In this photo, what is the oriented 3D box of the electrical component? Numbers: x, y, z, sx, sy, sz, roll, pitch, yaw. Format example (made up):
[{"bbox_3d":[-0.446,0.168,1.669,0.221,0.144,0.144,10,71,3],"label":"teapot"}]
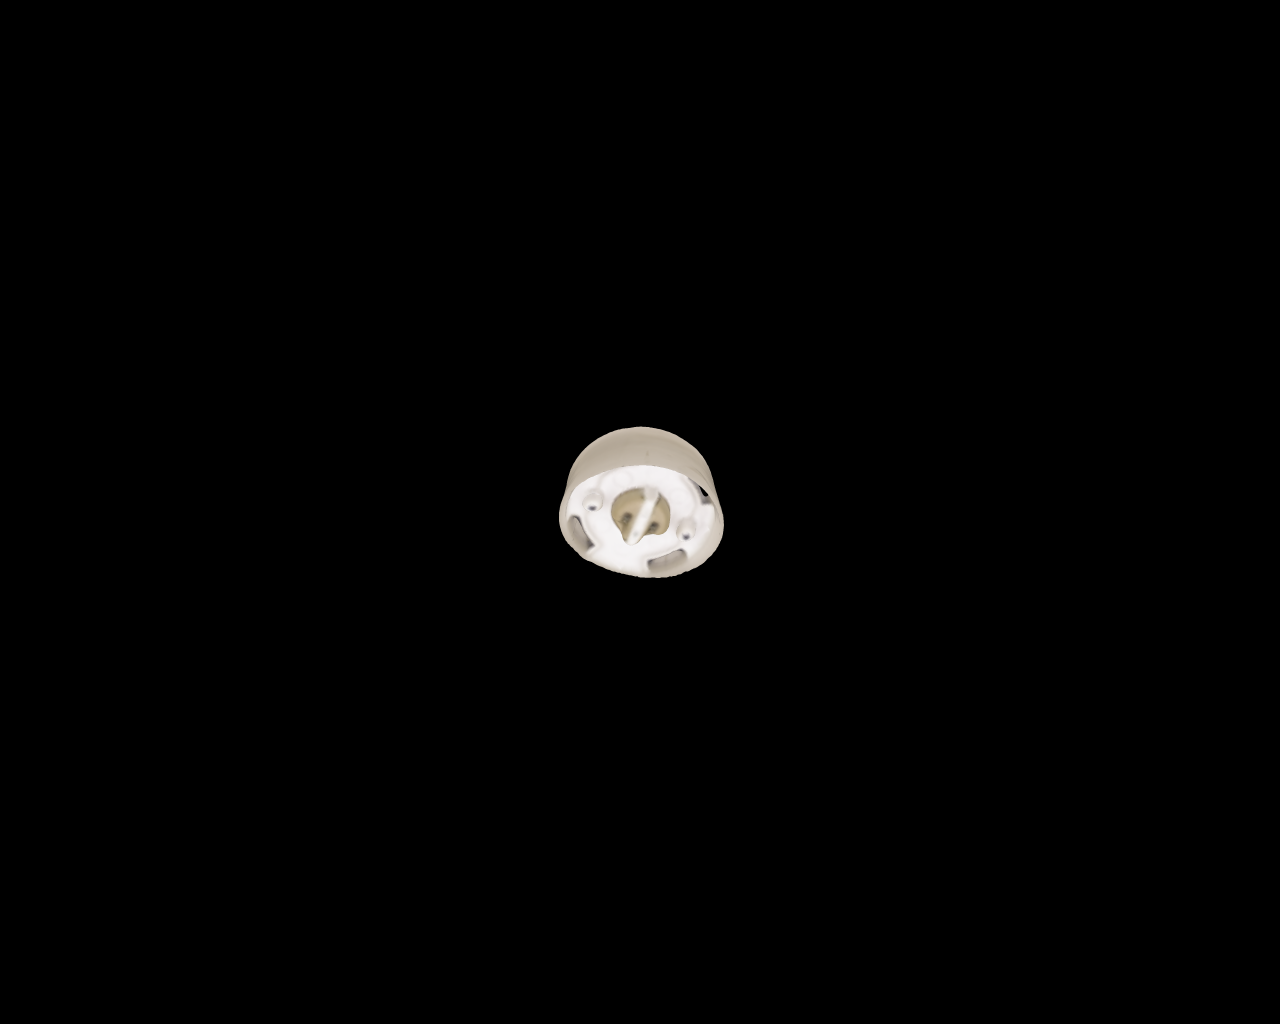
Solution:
[{"bbox_3d":[0.001,-0.003,0.650,0.099,0.099,0.064,0,34,0],"label":"electrical component"}]
